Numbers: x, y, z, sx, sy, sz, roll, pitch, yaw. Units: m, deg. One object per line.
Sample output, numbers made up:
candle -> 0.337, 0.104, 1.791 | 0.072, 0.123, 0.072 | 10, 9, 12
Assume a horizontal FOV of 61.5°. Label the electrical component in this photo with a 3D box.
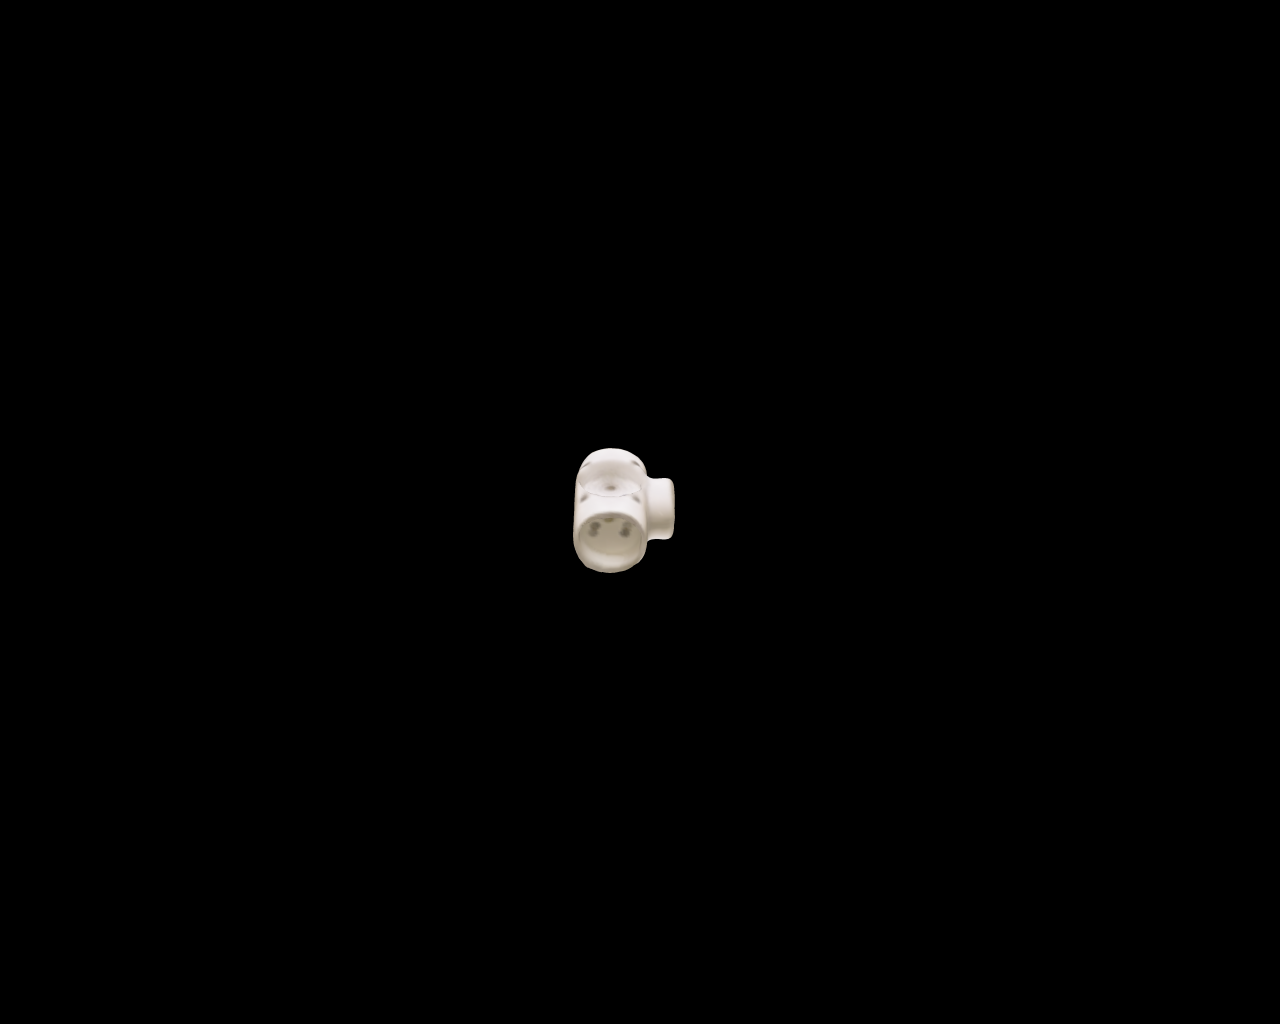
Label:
electrical component -> 0.001, -0.003, 0.650 | 0.079, 0.044, 0.077 | 0, 32, 0
